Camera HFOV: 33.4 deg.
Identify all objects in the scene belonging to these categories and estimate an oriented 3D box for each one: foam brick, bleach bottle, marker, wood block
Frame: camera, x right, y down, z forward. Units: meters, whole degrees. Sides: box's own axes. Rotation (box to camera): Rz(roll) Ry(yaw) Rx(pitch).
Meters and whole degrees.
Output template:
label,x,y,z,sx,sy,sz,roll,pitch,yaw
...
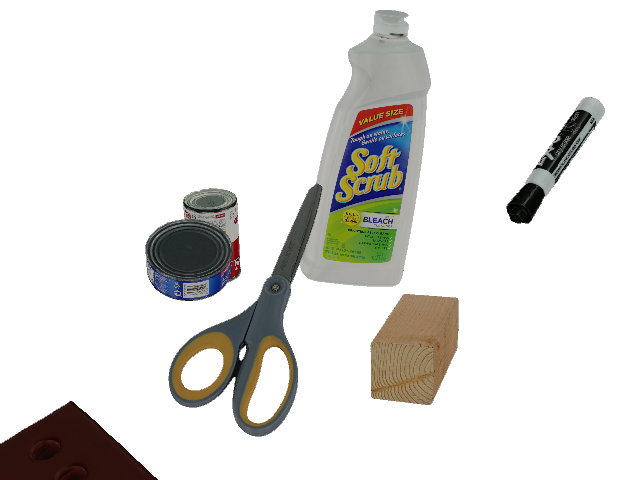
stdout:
label,x,y,z,sx,sy,sz,roll,pitch,yaw
foam brick,-0.109,0.123,0.484,0.052,0.051,0.078,-31,45,-32
bleach bottle,0.043,-0.084,0.979,0.102,0.251,0.068,5,22,-1
marker,0.162,-0.055,0.734,0.020,0.020,0.121,0,43,49
wood block,0.143,0.156,1.579,0.091,0.090,0.205,4,18,16

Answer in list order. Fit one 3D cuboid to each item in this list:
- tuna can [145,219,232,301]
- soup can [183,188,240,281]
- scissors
label,x,y,z,sx,sy,sz,roll,pitch,yaw
tuna can,-0.131,0.020,1.064,0.086,0.034,0.086,3,44,-3
soup can,-0.135,-0.005,1.322,0.068,0.102,0.068,0,26,0
scissors,-0.050,0.042,0.743,0.096,0.201,0.016,-1,-35,6
